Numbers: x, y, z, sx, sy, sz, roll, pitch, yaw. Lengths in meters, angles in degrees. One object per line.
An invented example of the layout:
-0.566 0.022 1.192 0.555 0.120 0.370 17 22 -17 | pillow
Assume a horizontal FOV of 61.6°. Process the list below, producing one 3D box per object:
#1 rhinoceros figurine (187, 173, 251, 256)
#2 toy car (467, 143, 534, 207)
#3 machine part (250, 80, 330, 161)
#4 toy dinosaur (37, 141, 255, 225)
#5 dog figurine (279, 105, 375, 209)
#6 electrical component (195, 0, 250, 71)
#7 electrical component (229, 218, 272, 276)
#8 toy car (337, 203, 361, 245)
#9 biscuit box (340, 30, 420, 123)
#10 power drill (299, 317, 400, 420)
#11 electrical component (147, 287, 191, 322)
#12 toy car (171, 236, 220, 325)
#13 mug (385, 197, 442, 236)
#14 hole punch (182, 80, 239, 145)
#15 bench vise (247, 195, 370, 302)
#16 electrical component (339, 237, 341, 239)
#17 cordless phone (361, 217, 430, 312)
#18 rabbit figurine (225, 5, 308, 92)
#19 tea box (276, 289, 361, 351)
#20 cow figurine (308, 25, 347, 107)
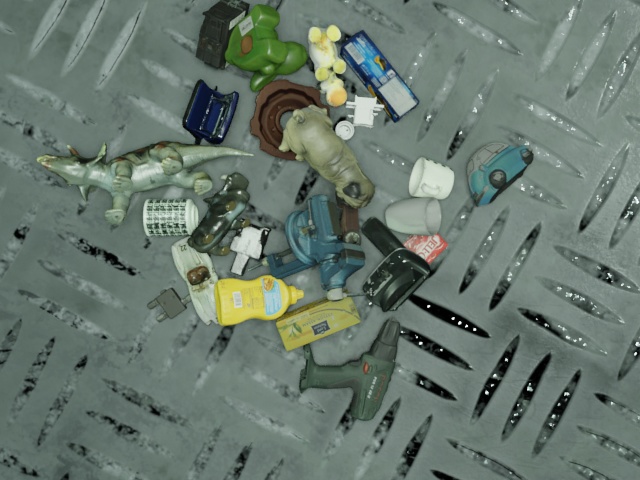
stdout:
-0.205 -0.054 1.138 0.073 0.112 0.190 40 72 -41 | rhinoceros figurine
0.376 -0.157 1.163 0.161 0.109 0.103 -41 74 -9 | toy car
-0.064 -0.256 1.166 0.179 0.056 0.179 0 94 -1 | machine part
-0.355 -0.153 1.126 0.405 0.192 0.131 -15 133 -18 | toy dinosaur
0.025 -0.157 1.043 0.121 0.172 0.191 -47 63 11 | dog figurine
-0.205 -0.424 1.120 0.058 0.115 0.134 28 134 3 | electrical component
-0.158 0.018 1.174 0.075 0.048 0.119 17 91 -1 | electrical component
0.063 -0.069 1.156 0.053 0.089 0.202 -3 88 7 | toy car
0.128 -0.353 1.168 0.059 0.063 0.202 -39 92 0 | biscuit box
0.061 0.270 1.178 0.207 0.086 0.231 8 94 -10 | power drill
-0.329 0.137 1.185 0.094 0.021 0.063 -34 91 0 | electrical component
-0.256 0.088 1.169 0.073 0.056 0.201 -24 91 -1 | toy car
0.202 -0.058 1.163 0.107 0.109 0.080 2 126 34 | mug
-0.219 -0.261 1.132 0.092 0.116 0.142 16 88 4 | hole punch
-0.025 0.033 1.102 0.241 0.129 0.223 -23 82 35 | bench vise
-0.004 -0.003 1.180 0.078 0.045 0.102 37 90 -4 | electrical component
0.134 0.052 1.175 0.184 0.088 0.146 50 119 20 | cordless phone
-0.102 -0.379 1.125 0.159 0.170 0.121 -32 71 35 | rabbit figurine
-0.005 0.170 1.158 0.170 0.098 0.068 -23 91 0 | tea box
0.014 -0.373 1.159 0.068 0.098 0.167 -14 111 -6 | cow figurine
